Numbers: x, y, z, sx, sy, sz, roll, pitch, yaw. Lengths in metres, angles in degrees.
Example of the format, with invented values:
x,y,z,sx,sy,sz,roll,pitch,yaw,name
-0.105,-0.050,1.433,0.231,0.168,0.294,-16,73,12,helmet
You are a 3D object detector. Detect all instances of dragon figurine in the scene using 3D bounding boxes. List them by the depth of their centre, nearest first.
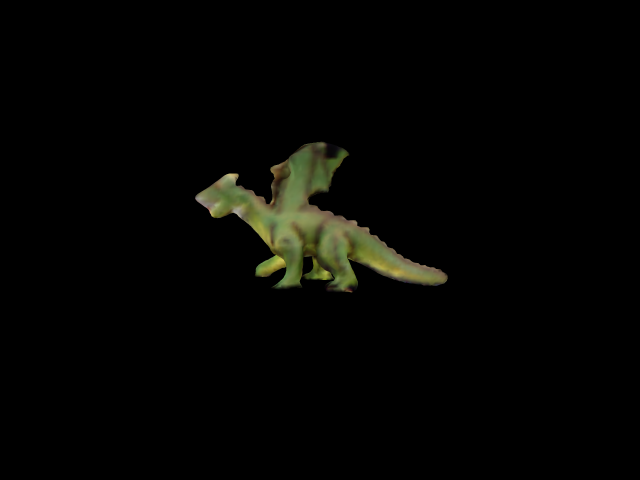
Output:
x,y,z,sx,sy,sz,roll,pitch,yaw,name
0.003,-0.043,0.850,0.410,0.243,0.122,0,1,0,dragon figurine
